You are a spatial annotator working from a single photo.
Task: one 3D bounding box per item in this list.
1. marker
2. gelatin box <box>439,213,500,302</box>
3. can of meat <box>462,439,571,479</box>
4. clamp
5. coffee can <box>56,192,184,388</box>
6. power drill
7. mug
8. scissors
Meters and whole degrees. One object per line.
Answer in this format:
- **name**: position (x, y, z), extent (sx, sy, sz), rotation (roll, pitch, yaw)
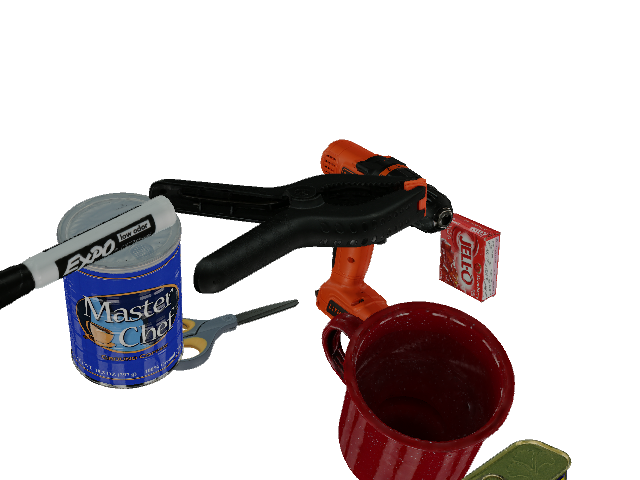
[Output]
- **marker**: position (-0.132, 0.006, 0.582), extent (0.120, 0.020, 0.020), rotation (-29, 17, -35)
- **gelatin box**: position (0.179, 0.020, 1.293), extent (0.030, 0.089, 0.073), rotation (-22, 34, -33)
- **can of meat**: position (0.164, 0.229, 0.892), extent (0.101, 0.084, 0.058), rotation (-24, 28, -37)
- **clamp**: position (-0.022, -0.023, 0.803), extent (0.209, 0.036, 0.165), rotation (-12, 29, -23)
- **coffee can**: position (-0.172, 0.044, 0.931), extent (0.103, 0.140, 0.103), rotation (3, 39, -2)
- **power drill**: position (0.059, 0.007, 1.080), extent (0.057, 0.188, 0.185), rotation (-8, 27, -32)
- **mug**: position (0.045, 0.088, 0.606), extent (0.117, 0.081, 0.093), rotation (37, 57, 20)
- **scissors**: position (-0.101, 0.100, 1.149), extent (0.201, 0.016, 0.096), rotation (-6, 30, -22)
